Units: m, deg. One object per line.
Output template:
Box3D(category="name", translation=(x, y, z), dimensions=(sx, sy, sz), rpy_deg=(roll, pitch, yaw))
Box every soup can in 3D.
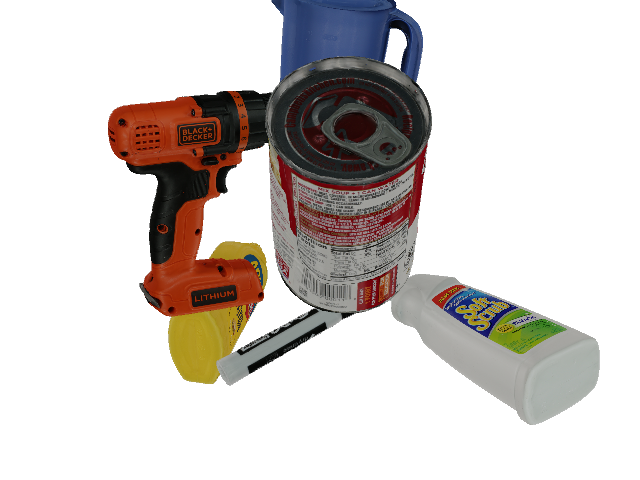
Box3D(category="soup can", translation=(0.011, -0.021, 0.472), dimensions=(0.068, 0.068, 0.102), rpy_deg=(0, -36, 0))

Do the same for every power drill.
Box3D(category="power drill", translation=(-0.088, -0.036, 0.921), dimensions=(0.184, 0.188, 0.057), rpy_deg=(-8, 21, -22))

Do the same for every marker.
Box3D(category="marker", translation=(-0.016, 0.063, 0.740), dimensions=(0.121, 0.020, 0.020), rpy_deg=(-28, 10, -19))

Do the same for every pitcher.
Box3D(category="pitcher", translation=(0.020, -0.179, 1.288), dimensions=(0.144, 0.243, 0.149), rpy_deg=(-7, 28, -26))

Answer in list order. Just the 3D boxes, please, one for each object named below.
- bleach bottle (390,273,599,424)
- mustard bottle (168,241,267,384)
Box3D(category="bleach bottle", translation=(0.146, 0.089, 1.045), dimensions=(0.102, 0.068, 0.251), rpy_deg=(-20, 28, -31))
Box3D(category="mustard bottle", translation=(-0.097, 0.056, 1.100), dimensions=(0.058, 0.096, 0.191), rpy_deg=(5, 30, 13))
